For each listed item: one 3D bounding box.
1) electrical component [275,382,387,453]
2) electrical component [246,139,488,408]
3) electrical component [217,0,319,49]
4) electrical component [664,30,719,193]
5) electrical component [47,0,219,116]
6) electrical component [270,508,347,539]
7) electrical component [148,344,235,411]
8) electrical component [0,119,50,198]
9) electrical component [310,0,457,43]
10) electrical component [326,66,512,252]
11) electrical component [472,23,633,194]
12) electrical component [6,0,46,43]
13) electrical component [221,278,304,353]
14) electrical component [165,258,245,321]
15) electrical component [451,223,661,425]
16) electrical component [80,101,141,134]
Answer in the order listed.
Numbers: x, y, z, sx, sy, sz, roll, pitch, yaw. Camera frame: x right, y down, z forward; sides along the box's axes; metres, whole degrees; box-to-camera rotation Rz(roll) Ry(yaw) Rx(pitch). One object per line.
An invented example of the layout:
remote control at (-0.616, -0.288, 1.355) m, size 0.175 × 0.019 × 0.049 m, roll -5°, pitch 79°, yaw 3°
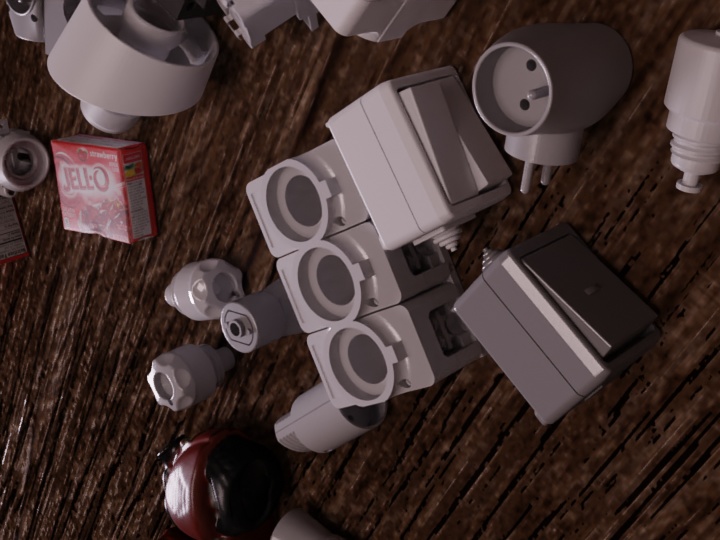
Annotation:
electrical component at (-0.023, 0.098, 0.719) m, size 0.081 × 0.043 × 0.043 m, roll -36°, pitch 81°, yaw 44°
electrical component at (0.000, 0.000, 0.646) m, size 0.089 × 0.062 × 0.150 m, roll -21°, pitch 92°, yaw 45°
electrical component at (-0.052, -0.165, 0.619) m, size 0.042 × 0.064 × 0.081 m, roll 55°, pitch 175°, yaw 13°
electrical component at (0.158, -0.073, 0.488) m, size 0.040 × 0.040 × 0.078 m, roll 25°, pitch 122°, yaw 33°
electrical component at (-0.144, -0.142, 0.699) m, size 0.099 × 0.099 × 0.064 m, roll 49°, pitch 126°, yaw 17°
electrical component at (-0.027, 0.203, 0.766) m, size 0.065 × 0.044 × 0.044 m, roll 20°, pitch 119°, yaw 31°
electrical component at (-0.119, 0.074, 0.784) m, size 0.043 × 0.062 × 0.043 m, roll 17°, pitch 117°, yaw 38°
electrical component at (-0.287, -0.090, 0.886) m, size 0.055 × 0.048 × 0.066 m, roll 13°, pitch 115°, yaw 47°
electrical component at (-0.014, -0.196, 0.562) m, size 0.150 × 0.089 × 0.061 m, roll 53°, pitch 133°, yaw 14°
electrical component at (0.038, -0.057, 0.589) m, size 0.061 × 0.062 × 0.096 m, roll -27°, pitch 87°, yaw 45°
electrical component at (0.091, -0.076, 0.522) m, size 0.043 × 0.077 × 0.079 m, roll 25°, pitch 121°, yaw 34°
electrical component at (-0.246, -0.217, 0.799) m, size 0.079 × 0.044 × 0.077 m, roll 26°, pitch 122°, yaw 34°
electrical component at (-0.059, 0.029, 0.709) m, size 0.044 × 0.065 × 0.044 m, roll 17°, pitch 117°, yaw 37°
electrical component at (-0.115, 0.015, 0.771) m, size 0.062 × 0.043 × 0.043 m, roll -9°, pitch 100°, yaw 45°
electrical component at (0.100, 0.020, 0.562) m, size 0.096 × 0.062 × 0.061 m, roll 52°, pitch 133°, yaw 14°
electrical component at (-0.169, -0.129, 0.763) m, size 0.055 × 0.045 × 0.045 m, roll -42°, pitch 77°, yaw 44°
